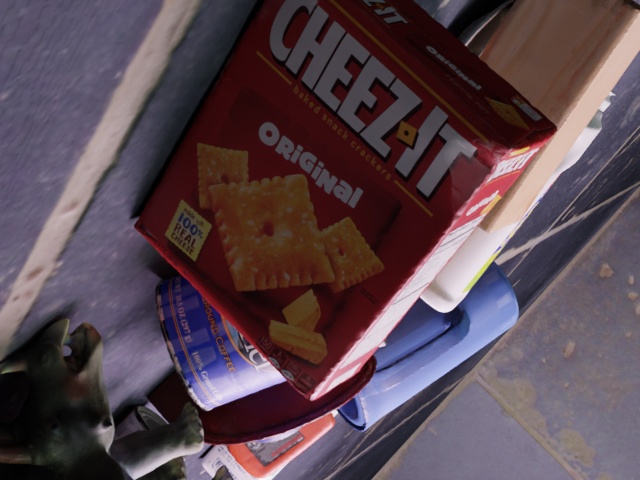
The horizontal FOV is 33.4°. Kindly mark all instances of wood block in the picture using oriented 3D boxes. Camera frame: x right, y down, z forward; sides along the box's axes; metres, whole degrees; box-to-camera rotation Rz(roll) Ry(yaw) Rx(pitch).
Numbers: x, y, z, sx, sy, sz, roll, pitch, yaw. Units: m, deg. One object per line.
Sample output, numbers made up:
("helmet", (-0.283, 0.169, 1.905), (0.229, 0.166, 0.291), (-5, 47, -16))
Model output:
("wood block", (0.173, -0.118, 0.872), (0.206, 0.090, 0.090), (-58, 162, 22))

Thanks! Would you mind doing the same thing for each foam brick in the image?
("foam brick", (-0.121, 0.155, 1.008), (0.053, 0.051, 0.078), (-42, 164, -9))

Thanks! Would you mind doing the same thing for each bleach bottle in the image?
("bleach bottle", (0.180, -0.048, 1.002), (0.251, 0.068, 0.102), (-51, 172, 18))

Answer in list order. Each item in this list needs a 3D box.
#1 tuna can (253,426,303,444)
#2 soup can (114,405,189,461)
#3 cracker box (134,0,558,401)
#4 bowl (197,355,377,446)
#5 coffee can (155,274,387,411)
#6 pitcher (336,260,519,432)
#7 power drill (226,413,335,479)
("tuna can", (-0.046, 0.140, 0.958), (0.086, 0.086, 0.033), (-39, 130, -22))
("soup can", (-0.178, 0.209, 0.970), (0.102, 0.068, 0.068), (-45, 165, 1))
("cracker box", (0.004, -0.034, 0.624), (0.072, 0.164, 0.214), (-26, 157, -54))
("bowl", (-0.037, 0.104, 0.873), (0.162, 0.055, 0.162), (-19, -167, 4))
("coffee can", (-0.034, 0.052, 0.775), (0.140, 0.103, 0.102), (-21, 165, 5))
("pitcher", (0.114, 0.110, 1.248), (0.242, 0.149, 0.145), (-29, 142, -17))
("power drill", (-0.028, 0.153, 1.092), (0.184, 0.057, 0.187), (-40, -169, 8))
